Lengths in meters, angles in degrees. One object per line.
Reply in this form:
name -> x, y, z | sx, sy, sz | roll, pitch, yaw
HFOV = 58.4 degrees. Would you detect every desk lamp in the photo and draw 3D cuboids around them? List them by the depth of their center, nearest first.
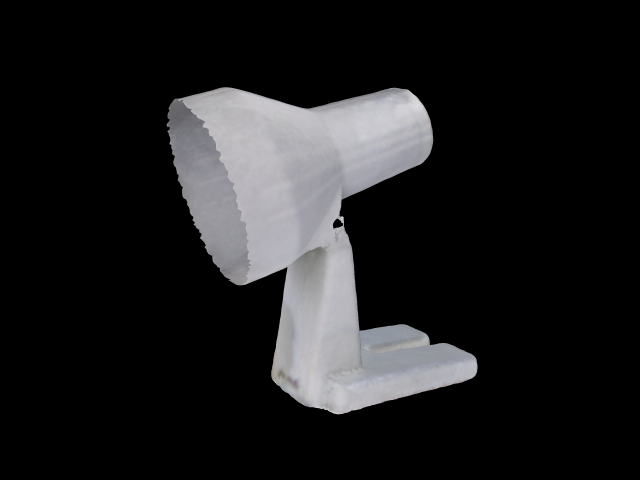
desk lamp -> 0.004, 0.001, 0.400 | 0.204, 0.213, 0.117 | -5, 11, -28
